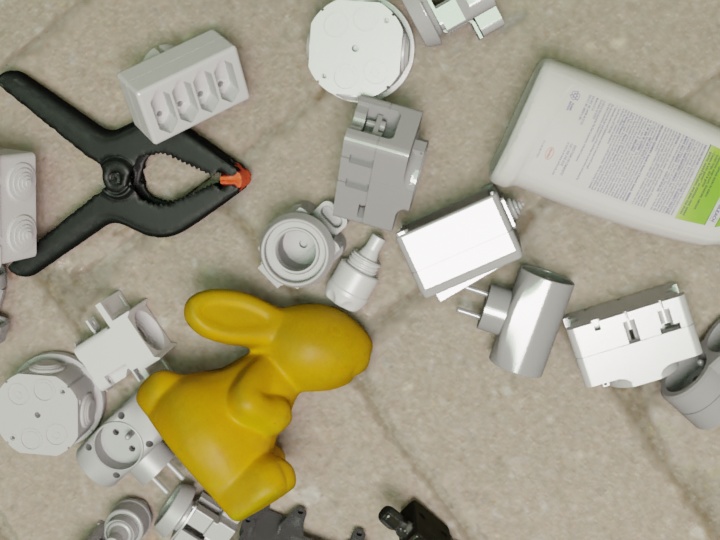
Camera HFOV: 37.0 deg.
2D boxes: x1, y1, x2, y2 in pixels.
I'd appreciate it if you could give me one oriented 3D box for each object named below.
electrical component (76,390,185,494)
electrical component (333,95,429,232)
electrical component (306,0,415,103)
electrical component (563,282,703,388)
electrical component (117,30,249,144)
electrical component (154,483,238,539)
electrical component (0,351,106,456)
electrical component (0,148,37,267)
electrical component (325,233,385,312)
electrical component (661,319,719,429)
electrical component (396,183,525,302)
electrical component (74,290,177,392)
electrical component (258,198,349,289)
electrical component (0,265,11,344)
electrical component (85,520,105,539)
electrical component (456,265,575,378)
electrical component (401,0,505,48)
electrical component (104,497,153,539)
[{"bbox_3d":[-0.179,0.150,0.884,0.077,0.044,0.079,-43,93,12],"label":"electrical component"},{"bbox_3d":[0.017,-0.076,0.793,0.056,0.050,0.089,16,144,3],"label":"electrical component"},{"bbox_3d":[-0.001,-0.164,0.798,0.080,0.051,0.080,1,101,6],"label":"electrical component"},{"bbox_3d":[0.207,0.053,0.816,0.089,0.050,0.055,-18,98,9],"label":"electrical component"},{"bbox_3d":[-0.141,-0.146,0.813,0.083,0.076,0.047,-30,135,-18],"label":"electrical component"},{"bbox_3d":[-0.136,0.209,0.891,0.055,0.048,0.066,35,103,-8],"label":"electrical component"},{"bbox_3d":[-0.255,0.111,0.882,0.080,0.051,0.080,1,101,6],"label":"electrical component"},{"bbox_3d":[-0.298,-0.053,0.834,0.100,0.048,0.099,10,104,26],"label":"electrical component"},{"bbox_3d":[0.000,0.000,0.839,0.035,0.035,0.061,30,101,0],"label":"electrical component"},{"bbox_3d":[0.301,0.069,0.808,0.074,0.052,0.138,41,103,-12],"label":"electrical component"},{"bbox_3d":[0.083,-0.022,0.811,0.096,0.061,0.061,-24,97,11],"label":"electrical component"},{"bbox_3d":[-0.192,0.062,0.871,0.064,0.042,0.081,-32,95,15],"label":"electrical component"},{"bbox_3d":[-0.046,-0.018,0.829,0.078,0.057,0.058,-43,93,12],"label":"electrical component"},{"bbox_3d":[-0.320,0.020,0.870,0.078,0.058,0.057,21,106,2],"label":"electrical component"},{"bbox_3d":[-0.180,0.292,0.904,0.150,0.061,0.089,27,103,1],"label":"electrical component"},{"bbox_3d":[0.115,0.034,0.827,0.079,0.044,0.077,18,102,3],"label":"electrical component"},{"bbox_3d":[0.062,-0.198,0.782,0.057,0.058,0.078,-28,97,8],"label":"electrical component"},{"bbox_3d":[-0.196,0.214,0.890,0.035,0.061,0.035,1,101,6],"label":"electrical component"}]
